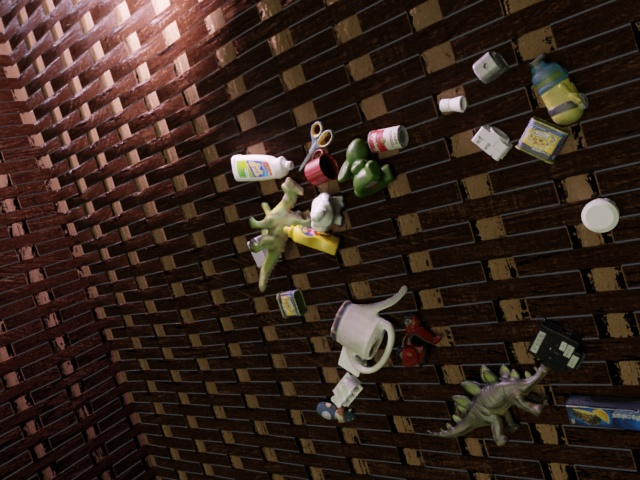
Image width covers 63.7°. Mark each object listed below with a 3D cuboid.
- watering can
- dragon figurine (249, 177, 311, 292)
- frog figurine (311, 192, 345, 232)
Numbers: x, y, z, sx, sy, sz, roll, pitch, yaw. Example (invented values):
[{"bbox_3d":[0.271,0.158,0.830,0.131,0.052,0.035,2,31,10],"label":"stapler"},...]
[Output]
[{"bbox_3d":[0.160,0.274,1.729,0.226,0.104,0.344,25,104,28],"label":"watering can"},{"bbox_3d":[-0.117,-0.016,1.820,0.242,0.123,0.408,-1,96,20],"label":"dragon figurine"},{"bbox_3d":[0.005,-0.085,1.690,0.124,0.161,0.134,35,122,24],"label":"frog figurine"}]
